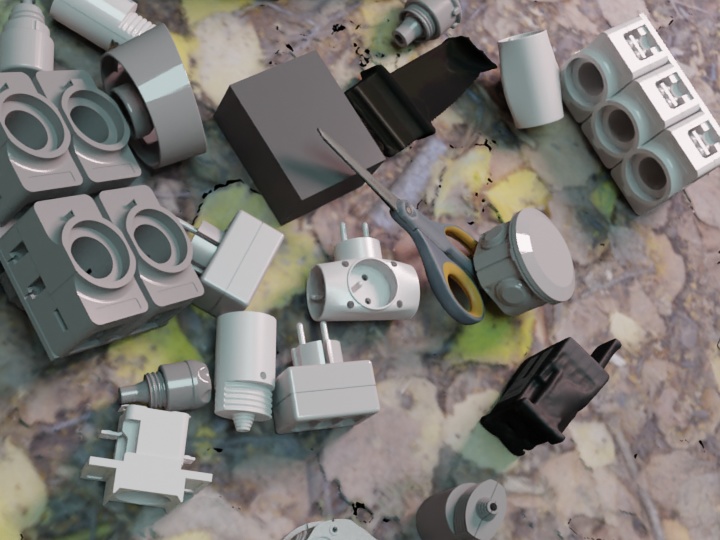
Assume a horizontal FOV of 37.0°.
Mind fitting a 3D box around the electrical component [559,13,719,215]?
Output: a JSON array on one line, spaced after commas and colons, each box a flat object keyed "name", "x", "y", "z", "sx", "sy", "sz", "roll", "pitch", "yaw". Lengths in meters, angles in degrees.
[{"name": "electrical component", "x": 0.247, "y": -0.135, "z": 0.958, "sx": 0.062, "sy": 0.089, "sz": 0.150, "roll": -27, "pitch": 82, "yaw": -29}]

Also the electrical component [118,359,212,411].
[{"name": "electrical component", "x": -0.136, "y": 0.082, "z": 0.745, "sx": 0.061, "sy": 0.035, "sz": 0.035, "roll": -7, "pitch": 73, "yaw": -22}]

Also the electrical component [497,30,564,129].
[{"name": "electrical component", "x": 0.155, "y": -0.172, "z": 0.955, "sx": 0.079, "sy": 0.043, "sz": 0.077, "roll": -44, "pitch": 123, "yaw": -62}]

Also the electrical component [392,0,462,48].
[{"name": "electrical component", "x": 0.055, "y": -0.218, "z": 0.937, "sx": 0.048, "sy": 0.048, "sz": 0.062, "roll": 47, "pitch": 69, "yaw": 0}]

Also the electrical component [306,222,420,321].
[{"name": "electrical component", "x": 0.000, "y": 0.000, "z": 0.828, "sx": 0.077, "sy": 0.044, "sz": 0.079, "roll": 0, "pitch": 71, "yaw": -23}]

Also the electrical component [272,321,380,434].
[{"name": "electrical component", "x": -0.030, "y": 0.074, "z": 0.785, "sx": 0.066, "sy": 0.047, "sz": 0.076, "roll": -3, "pitch": 71, "yaw": -24}]

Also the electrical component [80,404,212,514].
[{"name": "electrical component", "x": -0.142, "y": 0.125, "z": 0.721, "sx": 0.081, "sy": 0.042, "sz": 0.063, "roll": 13, "pitch": 64, "yaw": -19}]

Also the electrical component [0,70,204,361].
[{"name": "electrical component", "x": -0.194, "y": -0.045, "z": 0.731, "sx": 0.105, "sy": 0.060, "sz": 0.186, "roll": -18, "pitch": 76, "yaw": -55}]

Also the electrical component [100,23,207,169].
[{"name": "electrical component", "x": -0.146, "y": -0.126, "z": 0.788, "sx": 0.064, "sy": 0.099, "sz": 0.099, "roll": -28, "pitch": 83, "yaw": -23}]

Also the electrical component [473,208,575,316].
[{"name": "electrical component", "x": 0.133, "y": -0.005, "z": 0.867, "sx": 0.080, "sy": 0.051, "sz": 0.080, "roll": 29, "pitch": 48, "yaw": -38}]

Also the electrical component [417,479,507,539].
[{"name": "electrical component", "x": 0.077, "y": 0.175, "z": 0.770, "sx": 0.043, "sy": 0.081, "sz": 0.043, "roll": 8, "pitch": 67, "yaw": -20}]

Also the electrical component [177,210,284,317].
[{"name": "electrical component", "x": -0.107, "y": -0.011, "z": 0.786, "sx": 0.077, "sy": 0.047, "sz": 0.065, "roll": 30, "pitch": 62, "yaw": -9}]

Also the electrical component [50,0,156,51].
[{"name": "electrical component", "x": -0.190, "y": -0.190, "z": 0.824, "sx": 0.081, "sy": 0.043, "sz": 0.043, "roll": 31, "pitch": 61, "yaw": -9}]

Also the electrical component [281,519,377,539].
[{"name": "electrical component", "x": -0.020, "y": 0.210, "z": 0.733, "sx": 0.080, "sy": 0.051, "sz": 0.080, "roll": 8, "pitch": 67, "yaw": -20}]

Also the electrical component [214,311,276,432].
[{"name": "electrical component", "x": -0.082, "y": 0.074, "z": 0.765, "sx": 0.043, "sy": 0.043, "sz": 0.081, "roll": 8, "pitch": 68, "yaw": -20}]

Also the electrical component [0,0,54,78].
[{"name": "electrical component", "x": -0.247, "y": -0.167, "z": 0.793, "sx": 0.040, "sy": 0.040, "sz": 0.078, "roll": 4, "pitch": 68, "yaw": -21}]
